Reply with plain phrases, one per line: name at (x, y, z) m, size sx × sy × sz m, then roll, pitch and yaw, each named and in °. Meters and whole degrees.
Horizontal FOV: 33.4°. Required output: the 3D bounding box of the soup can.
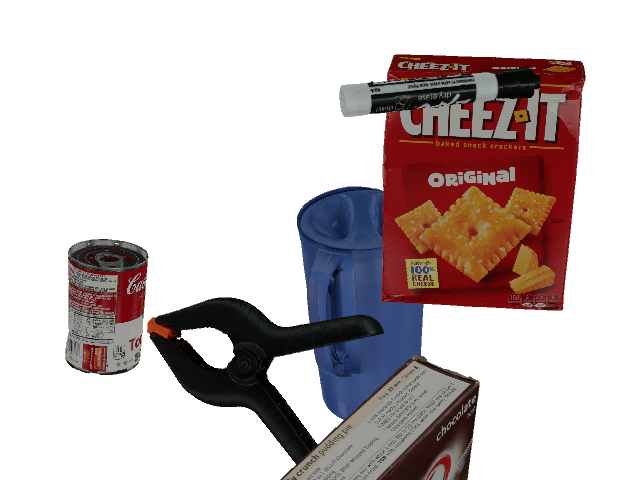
soup can at (-0.188, 0.058, 0.932) m, size 0.068 × 0.102 × 0.068 m, roll 6°, pitch 19°, yaw -2°

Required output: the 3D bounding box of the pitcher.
pitcher at (0.044, 0.078, 1.125) m, size 0.149 × 0.243 × 0.145 m, roll -13°, pitch 31°, yaw -14°

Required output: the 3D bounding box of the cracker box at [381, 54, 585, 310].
cracker box at (0.138, -0.048, 0.931) m, size 0.164 × 0.214 × 0.072 m, roll 3°, pitch 23°, yaw 8°

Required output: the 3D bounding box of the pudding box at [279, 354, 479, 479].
pudding box at (0.022, 0.115, 0.454) m, size 0.039 × 0.090 × 0.113 m, roll 22°, pitch 39°, yaw 28°

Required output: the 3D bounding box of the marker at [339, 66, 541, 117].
marker at (0.072, -0.088, 0.632) m, size 0.121 × 0.020 × 0.020 m, roll -7°, pitch 1°, yaw -9°

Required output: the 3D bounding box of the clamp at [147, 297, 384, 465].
clamp at (-0.047, 0.099, 0.769) m, size 0.172 × 0.120 × 0.039 m, roll 10°, pitch -7°, yaw 17°
